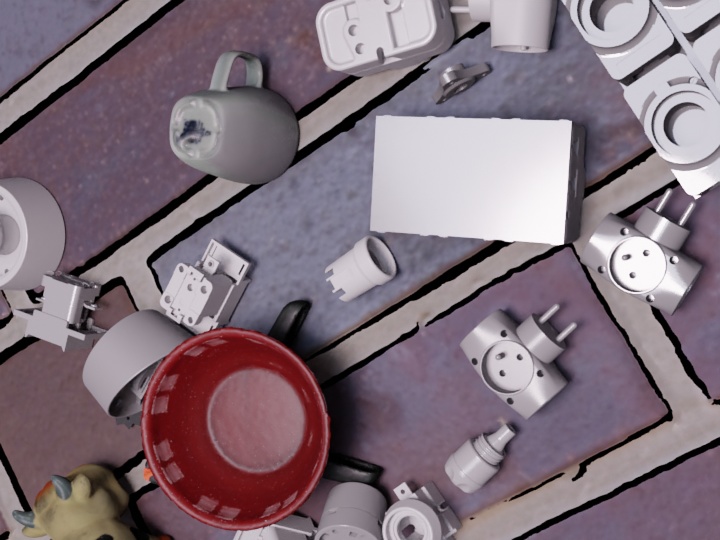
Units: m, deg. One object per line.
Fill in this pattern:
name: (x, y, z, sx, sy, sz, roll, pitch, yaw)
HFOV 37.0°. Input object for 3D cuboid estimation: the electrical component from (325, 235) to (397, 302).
electrical component: (0.000, 0.000, 0.874, 0.046, 0.040, 0.040, -33, 81, 27)

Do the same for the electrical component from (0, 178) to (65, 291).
electrical component: (-0.337, -0.032, 0.998, 0.108, 0.060, 0.108, 1, 94, 23)

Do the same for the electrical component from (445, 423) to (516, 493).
electrical component: (0.097, 0.145, 0.844, 0.035, 0.035, 0.061, 47, 106, 13)

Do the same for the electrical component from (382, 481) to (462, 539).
electrical component: (0.047, 0.202, 0.857, 0.048, 0.055, 0.066, -39, 79, 20)

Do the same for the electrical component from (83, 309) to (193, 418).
electrical component: (-0.185, 0.084, 0.924, 0.064, 0.099, 0.099, 39, 106, 22)

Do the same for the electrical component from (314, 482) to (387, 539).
electrical component: (-0.006, 0.206, 0.873, 0.055, 0.047, 0.055, 6, 130, 7)

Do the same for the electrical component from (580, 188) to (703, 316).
electrical component: (0.213, -0.020, 0.781, 0.077, 0.044, 0.079, 33, 105, 18)

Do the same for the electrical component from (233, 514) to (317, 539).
electrical component: (-0.063, 0.234, 0.893, 0.081, 0.063, 0.042, 18, 105, -22)

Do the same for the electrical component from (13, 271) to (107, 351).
electrical component: (-0.270, 0.037, 0.985, 0.081, 0.042, 0.063, 17, 96, 20)

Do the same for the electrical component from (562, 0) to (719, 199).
electrical component: (0.230, -0.157, 0.757, 0.105, 0.060, 0.186, -34, 80, 21)

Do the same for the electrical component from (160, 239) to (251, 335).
electrical component: (-0.133, 0.019, 0.916, 0.042, 0.064, 0.081, 33, 105, 19)

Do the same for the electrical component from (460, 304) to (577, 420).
electrical component: (0.130, 0.060, 0.820, 0.079, 0.044, 0.077, -46, 77, 18)

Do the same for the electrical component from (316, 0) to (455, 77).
electrical component: (0.022, -0.188, 0.842, 0.095, 0.059, 0.053, -12, 89, 23)

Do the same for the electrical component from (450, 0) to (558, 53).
electrical component: (0.107, -0.206, 0.814, 0.079, 0.043, 0.077, 6, 96, 22)

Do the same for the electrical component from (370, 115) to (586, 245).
electrical component: (0.090, -0.069, 0.819, 0.150, 0.062, 0.089, 5, 95, 22)
